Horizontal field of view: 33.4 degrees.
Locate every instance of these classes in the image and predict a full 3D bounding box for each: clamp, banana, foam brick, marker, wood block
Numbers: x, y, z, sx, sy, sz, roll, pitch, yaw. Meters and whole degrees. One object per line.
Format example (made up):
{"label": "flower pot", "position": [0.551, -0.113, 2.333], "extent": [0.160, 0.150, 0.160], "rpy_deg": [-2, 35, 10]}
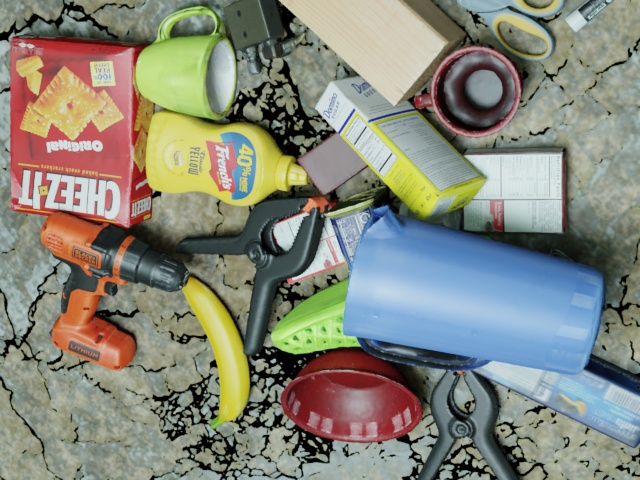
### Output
{"label": "clamp", "position": [-0.073, 0.011, 1.225], "extent": [0.165, 0.036, 0.210], "rpy_deg": [48, 120, 15]}
{"label": "banana", "position": [-0.122, 0.138, 1.296], "extent": [0.070, 0.037, 0.198], "rpy_deg": [-6, 99, 18]}
{"label": "foam brick", "position": [0.025, -0.093, 1.193], "extent": [0.078, 0.051, 0.053], "rpy_deg": [-33, 91, 21]}
{"label": "clamp", "position": [0.175, 0.218, 1.218], "extent": [0.120, 0.039, 0.171], "rpy_deg": [6, 103, 14]}
{"label": "marker", "position": [0.304, -0.259, 1.088], "extent": [0.121, 0.020, 0.020], "rpy_deg": [-39, 88, 21]}
{"label": "wood block", "position": [0.043, -0.249, 1.131], "extent": [0.206, 0.090, 0.091], "rpy_deg": [44, 117, 5]}

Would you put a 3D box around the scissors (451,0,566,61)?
{"label": "scissors", "position": [0.172, -0.267, 1.126], "extent": [0.202, 0.016, 0.096], "rpy_deg": [38, 118, 8]}

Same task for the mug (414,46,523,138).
{"label": "mug", "position": [0.157, -0.155, 1.122], "extent": [0.117, 0.081, 0.093], "rpy_deg": [-11, 98, 19]}

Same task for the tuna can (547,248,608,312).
{"label": "tuna can", "position": [0.263, 0.051, 1.131], "extent": [0.086, 0.086, 0.034], "rpy_deg": [47, 112, 3]}

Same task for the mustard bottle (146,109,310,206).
{"label": "mustard bottle", "position": [-0.104, -0.090, 1.231], "extent": [0.192, 0.058, 0.096], "rpy_deg": [12, 107, 15]}

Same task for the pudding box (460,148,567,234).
{"label": "pudding box", "position": [0.209, -0.053, 1.151], "extent": [0.114, 0.039, 0.090], "rpy_deg": [1, 101, 15]}

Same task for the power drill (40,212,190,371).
{"label": "power drill", "position": [-0.251, 0.067, 1.281], "extent": [0.184, 0.057, 0.188], "rpy_deg": [22, 126, 10]}

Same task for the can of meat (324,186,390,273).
{"label": "can of meat", "position": [0.053, -0.006, 1.177], "extent": [0.057, 0.102, 0.084], "rpy_deg": [-17, 98, 19]}

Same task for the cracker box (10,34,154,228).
{"label": "cracker box", "position": [-0.284, -0.132, 1.272], "extent": [0.164, 0.072, 0.214], "rpy_deg": [8, 104, 16]}

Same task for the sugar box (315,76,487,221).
{"label": "sugar box", "position": [0.084, -0.101, 1.130], "extent": [0.176, 0.093, 0.048], "rpy_deg": [47, 127, 20]}

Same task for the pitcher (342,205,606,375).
{"label": "pitcher", "position": [0.147, 0.063, 1.058], "extent": [0.243, 0.149, 0.145], "rpy_deg": [13, 84, 8]}

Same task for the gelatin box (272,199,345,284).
{"label": "gelatin box", "position": [-0.008, 0.001, 1.235], "extent": [0.089, 0.030, 0.073], "rpy_deg": [-21, 93, 21]}

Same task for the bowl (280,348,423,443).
{"label": "bowl", "position": [0.038, 0.170, 1.219], "extent": [0.162, 0.055, 0.162], "rpy_deg": [5, 142, 4]}
